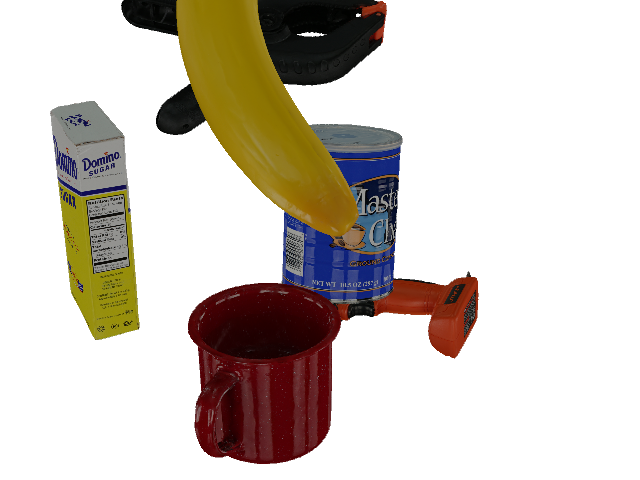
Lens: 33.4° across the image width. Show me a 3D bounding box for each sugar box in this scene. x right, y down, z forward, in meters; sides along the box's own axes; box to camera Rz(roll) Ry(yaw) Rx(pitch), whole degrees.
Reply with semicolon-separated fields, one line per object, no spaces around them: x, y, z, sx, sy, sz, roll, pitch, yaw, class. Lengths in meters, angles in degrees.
-0.187;-0.017;0.882;0.048;0.176;0.093;-14;30;-21;sugar box

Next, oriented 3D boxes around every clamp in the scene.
-0.038;-0.119;0.678;0.171;0.120;0.039;-6;-31;-6;clamp

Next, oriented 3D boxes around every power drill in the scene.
0.065;0.075;1.143;0.188;0.057;0.184;9;30;21;power drill

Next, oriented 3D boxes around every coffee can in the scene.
0.018;-0.026;0.948;0.103;0.140;0.103;2;15;-1;coffee can

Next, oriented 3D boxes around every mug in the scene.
-0.039;0.089;0.655;0.093;0.081;0.117;12;30;23;mug

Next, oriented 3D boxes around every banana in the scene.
-0.029;-0.088;0.483;0.069;0.198;0.037;-5;-30;-4;banana
